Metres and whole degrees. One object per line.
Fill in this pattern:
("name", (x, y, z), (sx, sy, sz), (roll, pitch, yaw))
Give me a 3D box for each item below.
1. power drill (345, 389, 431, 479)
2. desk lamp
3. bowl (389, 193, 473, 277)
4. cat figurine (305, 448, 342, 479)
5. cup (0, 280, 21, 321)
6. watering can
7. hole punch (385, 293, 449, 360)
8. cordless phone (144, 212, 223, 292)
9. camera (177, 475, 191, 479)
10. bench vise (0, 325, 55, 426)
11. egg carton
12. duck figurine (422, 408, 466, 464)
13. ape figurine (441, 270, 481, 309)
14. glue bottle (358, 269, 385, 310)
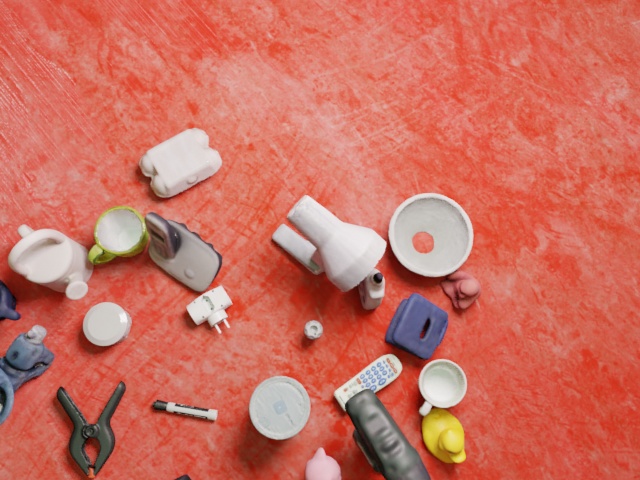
("power drill", (0.120, 0.362, 0.980), (0.076, 0.208, 0.229), (-33, 80, -9))
("desk lamp", (0.010, 0.004, 1.056), (0.203, 0.213, 0.118), (38, 78, 6))
("bowl", (0.214, -0.004, 1.139), (0.167, 0.075, 0.167), (1, 77, -3))
("cat figurine", (-0.003, 0.432, 1.004), (0.067, 0.118, 0.128), (22, 77, 3))
("cup", (-0.592, 0.121, 1.058), (0.117, 0.095, 0.092), (24, 77, 3))
("watering can", (-0.484, 0.035, 1.033), (0.173, 0.194, 0.101), (23, 77, 3))
("hole punch", (0.190, 0.165, 1.090), (0.101, 0.091, 0.109), (26, 77, 3))
("cordless phone", (-0.256, 0.017, 1.053), (0.147, 0.185, 0.094), (32, 77, 5))
("camera", (-0.217, 0.477, 0.991), (0.143, 0.101, 0.137), (-26, 79, -8))
("bench vise", (-0.567, 0.229, 0.970), (0.121, 0.220, 0.207), (19, 77, 2))
("egg carton", (-0.279, -0.154, 1.152), (0.150, 0.069, 0.107), (-32, 80, -9))
("duck figurine", (0.233, 0.361, 1.049), (0.077, 0.086, 0.104), (-23, 79, -8))
("ape figurine", (0.281, 0.095, 1.111), (0.076, 0.092, 0.078), (7, 76, -1))
("glue bottle", (0.099, 0.083, 1.062), (0.037, 0.173, 0.078), (-9, 77, -4))
